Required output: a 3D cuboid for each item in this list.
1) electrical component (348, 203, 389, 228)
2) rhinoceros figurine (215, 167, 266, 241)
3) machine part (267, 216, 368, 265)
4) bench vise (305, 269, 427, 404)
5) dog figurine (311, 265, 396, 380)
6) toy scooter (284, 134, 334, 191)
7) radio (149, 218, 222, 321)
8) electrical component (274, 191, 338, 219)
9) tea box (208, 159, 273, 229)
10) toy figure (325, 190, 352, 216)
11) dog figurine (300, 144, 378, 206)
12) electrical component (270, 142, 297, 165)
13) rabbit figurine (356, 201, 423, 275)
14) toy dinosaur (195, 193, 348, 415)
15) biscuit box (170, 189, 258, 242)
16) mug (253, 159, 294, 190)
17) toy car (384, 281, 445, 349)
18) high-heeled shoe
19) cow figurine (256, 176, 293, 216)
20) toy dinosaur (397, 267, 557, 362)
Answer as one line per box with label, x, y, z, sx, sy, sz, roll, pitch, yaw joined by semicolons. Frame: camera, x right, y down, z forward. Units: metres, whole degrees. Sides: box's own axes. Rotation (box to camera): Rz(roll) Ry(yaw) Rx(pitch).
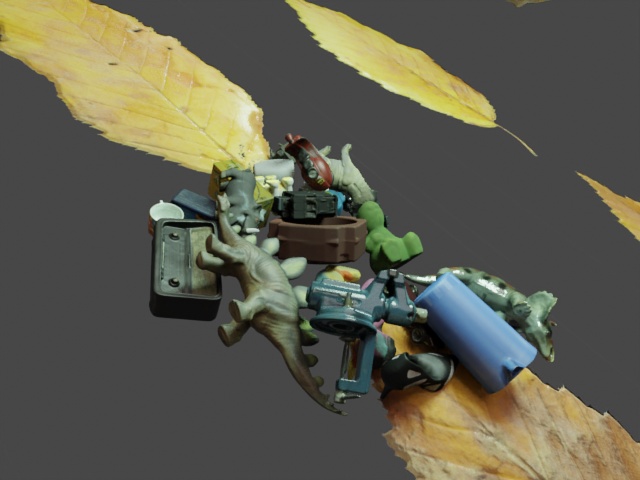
electrical component;0.133;-0.057;1.377;0.119;0.074;0.048;0;20;41
rhinoceros figurine;-0.175;-0.069;1.181;0.112;0.073;0.190;3;61;-15
machine part;-0.002;-0.004;1.202;0.202;0.087;0.201;2;9;14
bench vise;0.075;0.169;0.946;0.224;0.129;0.240;15;67;-11
dog figurine;0.062;0.168;1.086;0.192;0.108;0.219;19;40;-5
toy scooter;-0.037;-0.213;1.399;0.184;0.075;0.135;60;12;23
radio;-0.274;0.053;1.088;0.131;0.073;0.230;5;40;-20
electrical component;-0.037;-0.082;1.238;0.134;0.058;0.115;-2;7;-19
tea box;-0.195;-0.109;1.307;0.068;0.098;0.170;-21;53;-42
toy figure;-0.007;-0.083;1.381;0.180;0.082;0.089;-20;33;-32
dog figurine;0.053;-0.153;1.486;0.172;0.121;0.191;-18;64;-10
electrical component;-0.099;-0.251;1.575;0.078;0.045;0.102;48;39;-11
rabbit figurine;0.144;-0.008;1.291;0.121;0.159;0.170;-18;74;-30
toy dinosaur;-0.092;0.119;0.998;0.198;0.105;0.471;-11;72;-37
biscuit box;-0.245;-0.048;1.239;0.203;0.059;0.063;24;39;3
mug;-0.125;-0.167;1.435;0.107;0.080;0.110;0;46;-10
toy car;0.209;0.166;1.200;0.089;0.053;0.202;17;34;-41
high-heeled shoe;0.207;0.234;1.039;0.249;0.145;0.086;-16;52;-37
cow figurine;-0.132;-0.113;1.348;0.068;0.098;0.168;-14;17;-34
toy dinosaur;0.393;0.132;1.288;0.405;0.131;0.192;30;21;22
